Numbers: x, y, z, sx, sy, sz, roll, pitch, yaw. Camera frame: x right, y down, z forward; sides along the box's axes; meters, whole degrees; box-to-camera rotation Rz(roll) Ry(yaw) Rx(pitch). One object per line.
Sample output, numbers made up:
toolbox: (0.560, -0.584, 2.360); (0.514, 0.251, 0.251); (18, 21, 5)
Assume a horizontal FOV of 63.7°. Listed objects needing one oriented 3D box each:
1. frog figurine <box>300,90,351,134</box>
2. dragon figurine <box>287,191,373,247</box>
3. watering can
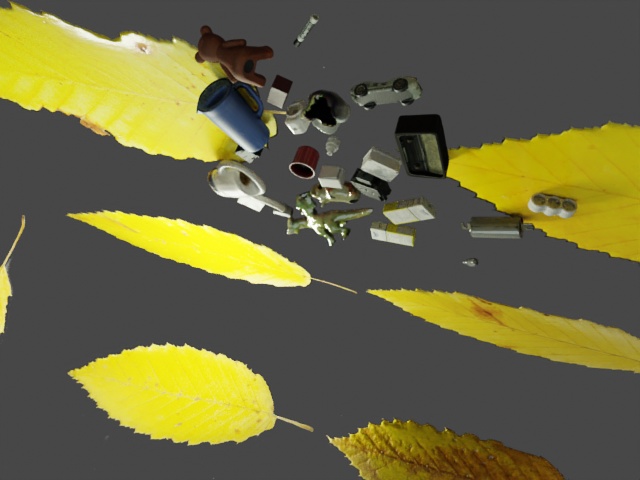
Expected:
frog figurine: (0.027, -0.379, 1.529); (0.137, 0.122, 0.160); (-2, -175, 21)
dragon figurine: (0.006, -0.105, 2.081); (0.241, 0.125, 0.404); (36, 137, -18)
watering can: (-0.302, -0.206, 2.061); (0.224, 0.106, 0.342); (1, 150, 34)
